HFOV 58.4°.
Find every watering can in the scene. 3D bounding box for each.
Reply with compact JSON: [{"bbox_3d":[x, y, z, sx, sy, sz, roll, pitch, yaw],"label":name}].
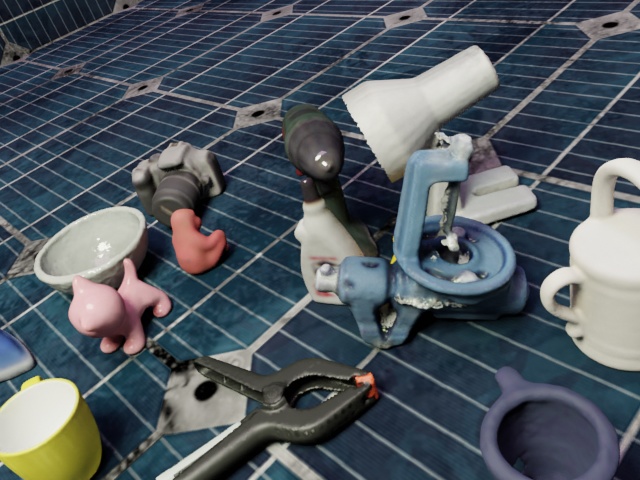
[{"bbox_3d":[0.277,0.011,0.500,0.173,0.194,0.100,-33,39,-19],"label":"watering can"}]

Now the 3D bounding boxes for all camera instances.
[{"bbox_3d":[-0.244,-0.088,0.932,0.143,0.101,0.137,-9,37,12],"label":"camera"}]

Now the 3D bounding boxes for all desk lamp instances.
[{"bbox_3d":[0.147,-0.118,0.707,0.203,0.214,0.117,-17,36,2],"label":"desk lamp"}]

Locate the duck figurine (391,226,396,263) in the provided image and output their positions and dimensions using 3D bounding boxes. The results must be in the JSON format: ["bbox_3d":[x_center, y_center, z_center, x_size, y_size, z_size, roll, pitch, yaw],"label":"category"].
[{"bbox_3d":[0.112,0.012,0.662,0.077,0.086,0.104,-16,36,4],"label":"duck figurine"}]

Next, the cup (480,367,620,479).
[{"bbox_3d":[0.166,0.163,0.436,0.091,0.095,0.117,-19,36,-1],"label":"cup"}]

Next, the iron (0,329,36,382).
[{"bbox_3d":[-0.507,0.117,0.745,0.257,0.142,0.118,-4,39,19],"label":"iron"}]

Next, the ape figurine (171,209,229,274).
[{"bbox_3d":[-0.177,-0.004,0.802,0.077,0.092,0.076,11,45,34],"label":"ape figurine"}]

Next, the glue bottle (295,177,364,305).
[{"bbox_3d":[0.006,0.002,0.646,0.078,0.173,0.037,-3,39,20],"label":"glue bottle"}]

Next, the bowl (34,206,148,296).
[{"bbox_3d":[-0.319,0.028,0.836,0.167,0.075,0.167,-12,37,9],"label":"bowl"}]

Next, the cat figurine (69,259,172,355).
[{"bbox_3d":[-0.255,0.079,0.706,0.067,0.118,0.128,-1,40,23],"label":"cat figurine"}]

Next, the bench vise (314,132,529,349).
[{"bbox_3d":[0.094,0.012,0.556,0.207,0.220,0.121,-21,36,-4],"label":"bench vise"}]

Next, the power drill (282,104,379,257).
[{"bbox_3d":[0.009,-0.065,0.702,0.075,0.209,0.229,-20,36,-2],"label":"power drill"}]
